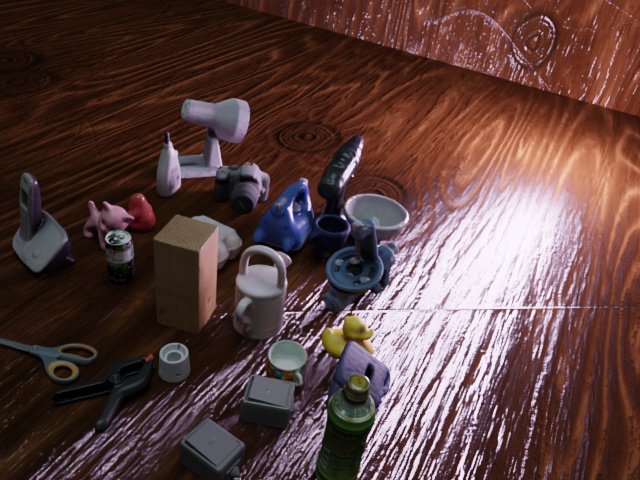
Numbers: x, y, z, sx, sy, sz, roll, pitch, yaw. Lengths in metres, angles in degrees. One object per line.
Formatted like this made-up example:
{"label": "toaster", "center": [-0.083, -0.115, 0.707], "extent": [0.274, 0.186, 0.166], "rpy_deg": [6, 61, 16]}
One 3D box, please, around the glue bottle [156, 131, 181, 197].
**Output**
{"label": "glue bottle", "center": [-0.390, -0.200, 1.474], "extent": [0.037, 0.173, 0.078], "rpy_deg": [17, 36, 11]}

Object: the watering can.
{"label": "watering can", "center": [-0.113, 0.087, 1.115], "extent": [0.101, 0.194, 0.173], "rpy_deg": [7, 35, -2]}

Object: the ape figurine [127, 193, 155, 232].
{"label": "ape figurine", "center": [-0.427, -0.070, 1.353], "extent": [0.076, 0.092, 0.078], "rpy_deg": [32, 41, 29]}

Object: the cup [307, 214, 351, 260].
{"label": "cup", "center": [0.012, 0.005, 1.347], "extent": [0.091, 0.095, 0.118], "rpy_deg": [34, 42, 31]}

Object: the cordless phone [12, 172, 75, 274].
{"label": "cordless phone", "center": [-0.581, -0.035, 1.185], "extent": [0.147, 0.185, 0.094], "rpy_deg": [33, 41, 30]}

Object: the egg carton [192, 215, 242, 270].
{"label": "egg carton", "center": [-0.259, 0.004, 1.307], "extent": [0.150, 0.069, 0.107], "rpy_deg": [23, 37, 19]}

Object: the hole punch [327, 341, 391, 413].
{"label": "hole punch", "center": [0.075, 0.248, 1.021], "extent": [0.101, 0.091, 0.109], "rpy_deg": [16, 35, 10]}

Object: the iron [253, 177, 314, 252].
{"label": "iron", "center": [-0.069, -0.082, 1.410], "extent": [0.118, 0.141, 0.258], "rpy_deg": [17, 36, 11]}

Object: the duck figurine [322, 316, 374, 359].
{"label": "duck figurine", "center": [0.057, 0.184, 1.112], "extent": [0.104, 0.086, 0.077], "rpy_deg": [13, 35, 5]}

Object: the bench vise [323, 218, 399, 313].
{"label": "bench vise", "center": [0.091, 0.029, 1.222], "extent": [0.121, 0.220, 0.208], "rpy_deg": [21, 37, 17]}

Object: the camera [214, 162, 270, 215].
{"label": "camera", "center": [-0.208, -0.136, 1.490], "extent": [0.143, 0.101, 0.137], "rpy_deg": [8, 35, -2]}

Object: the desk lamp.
{"label": "desk lamp", "center": [-0.303, -0.288, 1.584], "extent": [0.204, 0.213, 0.117], "rpy_deg": [-9, 39, -24]}

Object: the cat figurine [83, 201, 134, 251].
{"label": "cat figurine", "center": [-0.476, -0.045, 1.283], "extent": [0.127, 0.118, 0.067], "rpy_deg": [28, 39, 25]}

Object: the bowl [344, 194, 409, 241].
{"label": "bowl", "center": [0.137, -0.046, 1.466], "extent": [0.167, 0.075, 0.167], "rpy_deg": [6, 35, -4]}

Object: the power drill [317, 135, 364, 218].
{"label": "power drill", "center": [0.049, -0.137, 1.457], "extent": [0.075, 0.208, 0.230], "rpy_deg": [17, 36, 12]}
